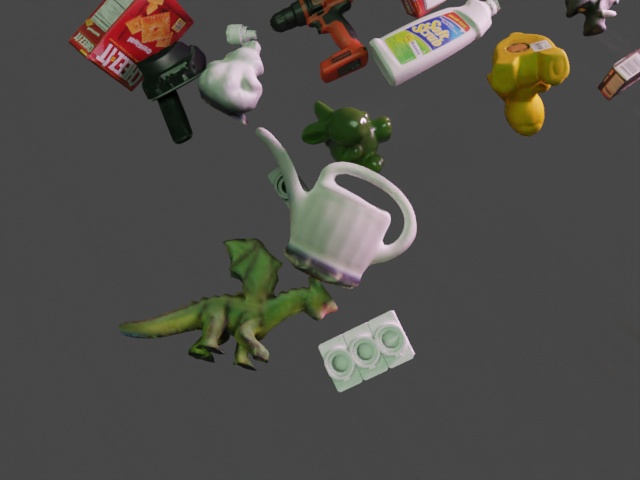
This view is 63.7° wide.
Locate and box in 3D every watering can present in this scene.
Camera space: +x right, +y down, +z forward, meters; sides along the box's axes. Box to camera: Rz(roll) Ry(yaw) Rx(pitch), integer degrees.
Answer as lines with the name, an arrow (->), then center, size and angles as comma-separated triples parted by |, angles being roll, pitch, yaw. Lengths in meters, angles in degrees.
watering can -> 0.003, -0.048, 0.947 | 0.347, 0.104, 0.224 | 26, 91, -3

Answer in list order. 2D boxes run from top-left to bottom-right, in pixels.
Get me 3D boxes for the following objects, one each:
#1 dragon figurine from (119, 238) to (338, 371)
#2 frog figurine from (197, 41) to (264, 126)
dragon figurine -> -0.172, 0.111, 0.998 | 0.411, 0.120, 0.247 | 11, 66, 11
frog figurine -> -0.169, -0.334, 1.047 | 0.139, 0.122, 0.158 | 36, 102, 33
